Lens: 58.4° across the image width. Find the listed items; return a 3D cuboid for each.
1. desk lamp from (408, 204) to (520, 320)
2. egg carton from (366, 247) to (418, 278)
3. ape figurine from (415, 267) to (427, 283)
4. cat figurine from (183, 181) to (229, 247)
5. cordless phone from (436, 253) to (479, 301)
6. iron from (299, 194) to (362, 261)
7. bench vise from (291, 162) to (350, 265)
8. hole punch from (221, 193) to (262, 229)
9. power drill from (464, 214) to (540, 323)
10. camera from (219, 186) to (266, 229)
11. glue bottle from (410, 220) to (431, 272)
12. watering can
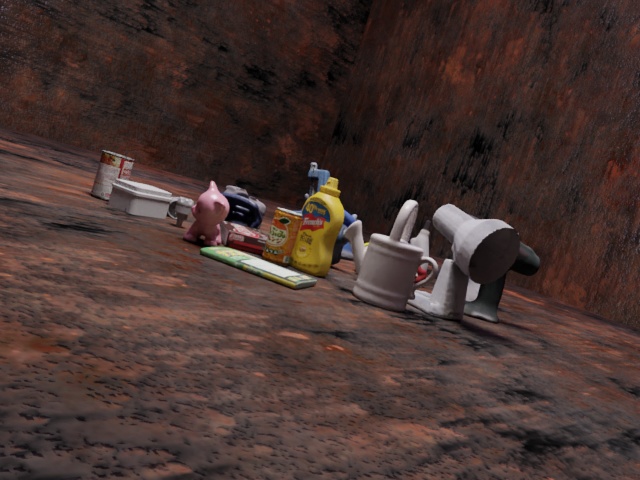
[{"bbox_3d":[0.261,0.044,1.108,0.118,0.213,0.202,14,6,-35],"label":"desk lamp"},{"bbox_3d":[0.155,0.064,1.367,0.150,0.069,0.107,17,5,-6],"label":"egg carton"},{"bbox_3d":[0.243,0.068,1.504,0.076,0.092,0.077,13,7,-46],"label":"ape figurine"},{"bbox_3d":[-0.204,-0.050,1.065,0.067,0.118,0.127,17,5,-8],"label":"cat figurine"},{"bbox_3d":[0.369,0.067,1.411,0.148,0.185,0.093,14,6,-35],"label":"cordless phone"},{"bbox_3d":[0.037,-0.031,1.592,0.259,0.141,0.118,15,5,-30],"label":"iron"},{"bbox_3d":[0.005,-0.061,1.344,0.207,0.220,0.122,19,5,15],"label":"bench vise"},{"bbox_3d":[-0.200,-0.065,1.412,0.108,0.091,0.101,18,5,9],"label":"hole punch"},{"bbox_3d":[0.366,0.067,1.261,0.230,0.208,0.075,16,5,-18],"label":"power drill"},{"bbox_3d":[-0.242,-0.100,1.603,0.144,0.101,0.136,13,6,-42],"label":"camera"},{"bbox_3d":[0.270,0.028,1.570,0.077,0.173,0.037,22,6,39],"label":"glue bottle"},{"bbox_3d":[0.126,0.019,1.025,0.173,0.194,0.101,17,5,-2],"label":"watering can"}]
